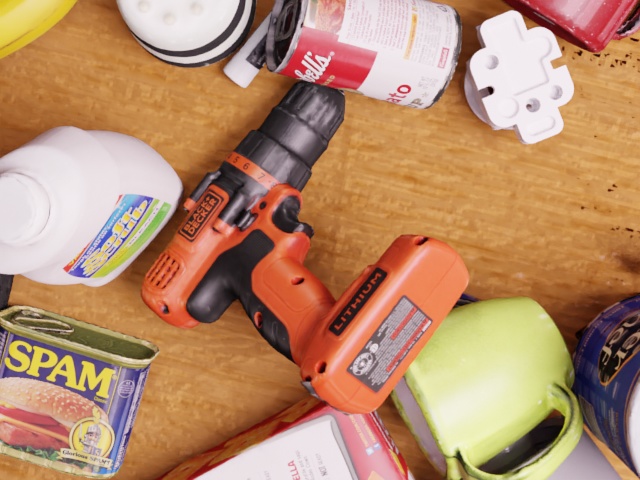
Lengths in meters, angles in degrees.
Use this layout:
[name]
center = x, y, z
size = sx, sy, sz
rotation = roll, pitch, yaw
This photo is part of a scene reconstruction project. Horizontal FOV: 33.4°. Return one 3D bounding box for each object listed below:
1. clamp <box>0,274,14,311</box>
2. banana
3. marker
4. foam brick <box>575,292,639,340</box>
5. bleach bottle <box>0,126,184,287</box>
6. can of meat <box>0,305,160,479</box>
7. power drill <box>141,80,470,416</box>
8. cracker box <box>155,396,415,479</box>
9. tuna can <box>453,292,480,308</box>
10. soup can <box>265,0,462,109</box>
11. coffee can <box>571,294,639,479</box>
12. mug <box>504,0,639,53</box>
[clamp]
center = -0.268, 0.081, 0.687
size = 0.210, 0.036, 0.164
rotation = -40, 81, -1
[banana]
center = -0.218, -0.145, 0.682
size = 0.198, 0.037, 0.070
rotation = -33, 74, 2
[marker]
center = -0.017, -0.148, 0.673
size = 0.020, 0.020, 0.121
rotation = 41, 102, -1
[foam brick]
center = 0.207, 0.081, 0.673
size = 0.051, 0.053, 0.078
rotation = -32, 93, 3
[bleach bottle]
center = -0.138, -0.014, 0.577
size = 0.068, 0.251, 0.102
rotation = 44, 93, -1
[can of meat]
center = -0.164, 0.097, 0.683
size = 0.102, 0.057, 0.084
rotation = 17, 96, 1
[power drill]
center = -0.004, 0.001, 0.624
size = 0.184, 0.188, 0.057
rotation = -55, 135, -2
[cracker box]
center = -0.031, 0.208, 0.679
size = 0.214, 0.072, 0.164
rotation = -29, 92, 4
[tuna can]
center = 0.082, 0.076, 0.686
size = 0.086, 0.034, 0.086
rotation = 0, 93, 2
[soup can]
center = 0.025, -0.122, 0.645
size = 0.102, 0.069, 0.068
rotation = 12, 94, -19
[coffee can]
center = 0.200, 0.086, 0.576
size = 0.103, 0.140, 0.103
rotation = 0, 93, 2
[mug]
center = 0.165, -0.163, 0.648
size = 0.117, 0.093, 0.081
rotation = 23, 104, -38
